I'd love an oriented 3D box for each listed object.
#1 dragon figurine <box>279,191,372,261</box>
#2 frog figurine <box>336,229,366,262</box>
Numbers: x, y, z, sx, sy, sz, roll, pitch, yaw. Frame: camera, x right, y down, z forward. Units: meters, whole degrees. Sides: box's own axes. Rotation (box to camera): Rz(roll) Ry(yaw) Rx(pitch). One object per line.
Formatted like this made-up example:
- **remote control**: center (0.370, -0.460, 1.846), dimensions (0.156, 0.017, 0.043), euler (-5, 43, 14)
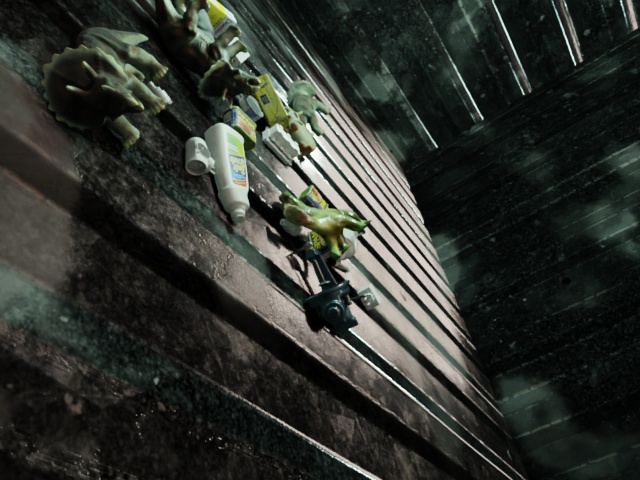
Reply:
- **dragon figurine**: center (0.004, -0.070, 1.387), dimensions (0.121, 0.243, 0.413), euler (-56, -4, 13)
- **frog figurine**: center (0.062, 0.011, 1.588), dimensions (0.122, 0.134, 0.163), euler (-3, 47, 28)
